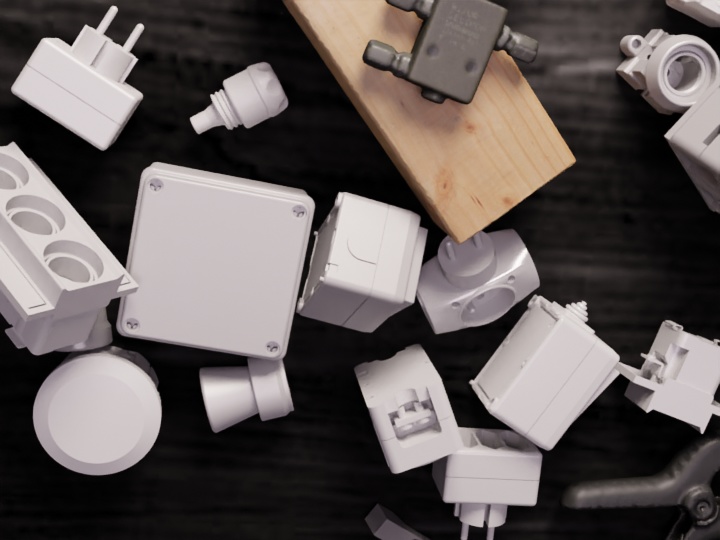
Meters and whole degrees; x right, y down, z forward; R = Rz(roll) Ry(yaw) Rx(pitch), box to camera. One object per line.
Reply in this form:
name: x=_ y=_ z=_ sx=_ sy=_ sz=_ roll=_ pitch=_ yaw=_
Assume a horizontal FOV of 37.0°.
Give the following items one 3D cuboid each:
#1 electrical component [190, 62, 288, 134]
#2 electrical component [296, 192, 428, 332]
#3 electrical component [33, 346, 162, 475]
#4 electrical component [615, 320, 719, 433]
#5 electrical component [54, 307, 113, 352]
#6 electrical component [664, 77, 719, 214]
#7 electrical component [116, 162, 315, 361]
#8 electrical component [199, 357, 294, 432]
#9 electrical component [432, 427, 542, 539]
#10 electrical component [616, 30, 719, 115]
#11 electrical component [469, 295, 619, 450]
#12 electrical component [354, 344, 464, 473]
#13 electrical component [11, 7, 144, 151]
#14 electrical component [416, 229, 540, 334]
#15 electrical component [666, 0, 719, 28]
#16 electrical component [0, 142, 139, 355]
electrical component: x=-0.079 y=-0.105 z=0.686 sx=0.061 sy=0.035 sz=0.035 roll=-27 pitch=104 yaw=2
electrical component: x=0.000 y=0.000 z=0.691 sx=0.061 sy=0.096 sz=0.061 roll=15 pitch=70 yaw=-9
electrical component: x=-0.171 y=0.089 z=0.709 sx=0.080 sy=0.051 sz=0.080 roll=-1 pitch=102 yaw=-6
electrical component: x=0.225 y=0.073 z=0.756 sx=0.081 sy=0.042 sz=0.063 roll=21 pitch=95 yaw=-11
electrical component: x=-0.184 y=0.027 z=0.700 sx=0.040 sy=0.040 sz=0.046 roll=-5 pitch=98 yaw=-6
electrical component: x=0.296 y=-0.115 z=0.687 sx=0.186 sy=0.060 sz=0.105 roll=-48 pitch=140 yaw=5
electrical component: x=-0.093 y=-0.006 z=0.694 sx=0.109 sy=0.056 sz=0.108 roll=10 pitch=101 yaw=-9
electrical component: x=-0.076 y=0.081 z=0.721 sx=0.055 sy=0.045 sz=0.045 roll=-13 pitch=103 yaw=-4
electrical component: x=0.086 y=0.155 z=0.754 sx=0.066 sy=0.047 sz=0.076 roll=4 pitch=102 yaw=-7
electrical component: x=0.204 y=-0.129 z=0.702 sx=0.066 sy=0.055 sz=0.048 roll=41 pitch=95 yaw=-13
electrical component: x=0.131 y=0.066 z=0.732 sx=0.061 sy=0.061 sz=0.096 roll=35 pitch=96 yaw=-12
electrical component: x=0.032 y=0.094 z=0.713 sx=0.050 sy=0.089 sz=0.055 roll=-20 pitch=103 yaw=-2
electrical component: x=-0.164 y=-0.125 z=0.665 sx=0.066 sy=0.047 sz=0.076 roll=33 pitch=97 yaw=-12
electrical component: x=0.073 y=-0.001 z=0.708 sx=0.077 sy=0.044 sz=0.079 roll=-25 pitch=146 yaw=-1
electrical component: x=0.248 y=-0.217 z=0.685 sx=0.079 sy=0.063 sz=0.121 roll=23 pitch=98 yaw=-11
electrical component: x=-0.204 y=-0.012 z=0.650 sx=0.121 sy=0.079 sz=0.063 roll=46 pitch=125 yaw=21
